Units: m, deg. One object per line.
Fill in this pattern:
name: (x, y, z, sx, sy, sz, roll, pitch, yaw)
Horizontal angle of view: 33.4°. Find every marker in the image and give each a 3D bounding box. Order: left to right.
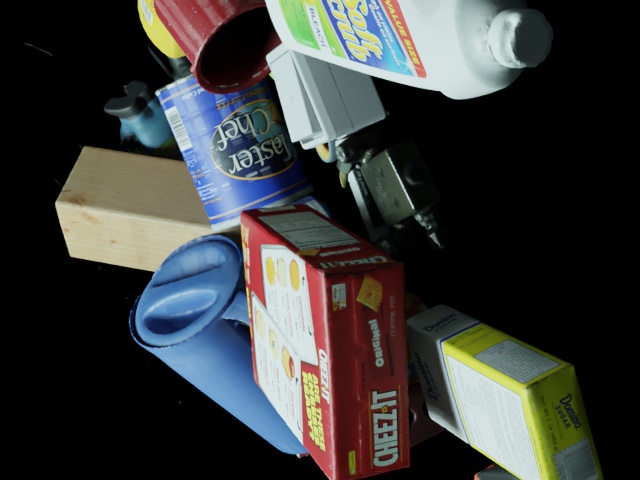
marker: (0.031, -0.053, 0.870, 0.121, 0.020, 0.020, 69, 162, -9)

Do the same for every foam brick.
foam brick: (0.066, 0.148, 0.927, 0.051, 0.078, 0.053, 20, 131, 68)

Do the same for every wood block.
wood block: (-0.158, -0.024, 1.122, 0.090, 0.206, 0.090, 89, -167, -50)

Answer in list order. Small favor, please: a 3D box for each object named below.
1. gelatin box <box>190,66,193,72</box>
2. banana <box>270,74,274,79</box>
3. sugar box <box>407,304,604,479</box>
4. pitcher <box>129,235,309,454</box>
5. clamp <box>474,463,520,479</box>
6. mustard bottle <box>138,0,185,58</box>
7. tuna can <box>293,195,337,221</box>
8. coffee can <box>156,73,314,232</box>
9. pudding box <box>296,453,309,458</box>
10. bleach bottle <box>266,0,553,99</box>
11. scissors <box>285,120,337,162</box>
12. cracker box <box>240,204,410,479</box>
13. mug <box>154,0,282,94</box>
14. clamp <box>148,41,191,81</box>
gelatin box: (-0.099, -0.157, 1.084, 0.073, 0.030, 0.089, 66, 162, -1)
banana: (-0.059, -0.220, 0.892, 0.070, 0.037, 0.198, 22, 145, 22)
sugar box: (0.127, 0.112, 0.770, 0.176, 0.048, 0.093, 30, 140, 66)
pitcher: (-0.063, 0.118, 1.079, 0.242, 0.145, 0.149, 49, -163, -37)
clamp: (0.178, 0.210, 0.758, 0.210, 0.036, 0.164, 41, 149, 52)
mustard bottle: (-0.143, -0.266, 1.026, 0.192, 0.058, 0.096, 108, 141, -64)
tuna can: (-0.007, 0.001, 1.018, 0.086, 0.033, 0.086, 54, 158, 33)
coffee can: (-0.079, -0.091, 0.992, 0.140, 0.102, 0.103, 68, 162, -6)
pudding box: (-0.036, 0.208, 1.347, 0.113, 0.039, 0.090, 54, 158, 26)
bleach bottle: (0.047, -0.146, 0.647, 0.251, 0.068, 0.102, 32, 143, 56)
scissors: (-0.005, -0.139, 0.870, 0.096, 0.016, 0.202, 56, 159, 25)
cracker box: (0.001, 0.072, 0.855, 0.214, 0.072, 0.164, -146, 50, -66)
mug: (-0.070, -0.174, 0.842, 0.093, 0.117, 0.081, -48, 63, 23)
clamp: (-0.148, -0.180, 1.180, 0.171, 0.039, 0.120, 63, 172, 3)
